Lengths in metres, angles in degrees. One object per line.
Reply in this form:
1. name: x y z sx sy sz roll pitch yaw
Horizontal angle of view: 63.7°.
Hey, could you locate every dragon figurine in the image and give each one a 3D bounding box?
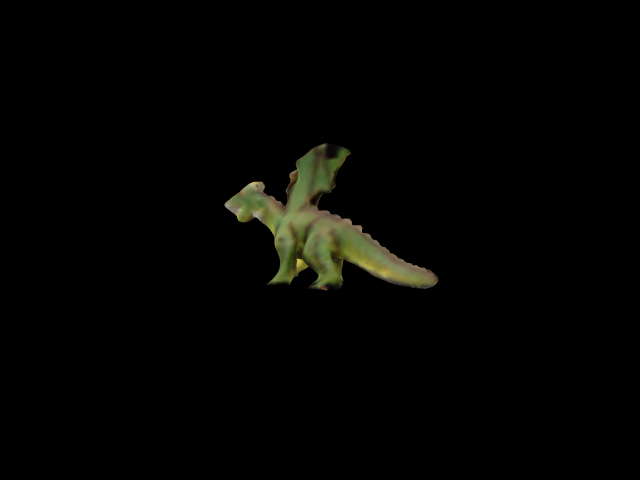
1. dragon figurine: 0.003 -0.043 0.850 0.409 0.244 0.122 -2 -5 33
